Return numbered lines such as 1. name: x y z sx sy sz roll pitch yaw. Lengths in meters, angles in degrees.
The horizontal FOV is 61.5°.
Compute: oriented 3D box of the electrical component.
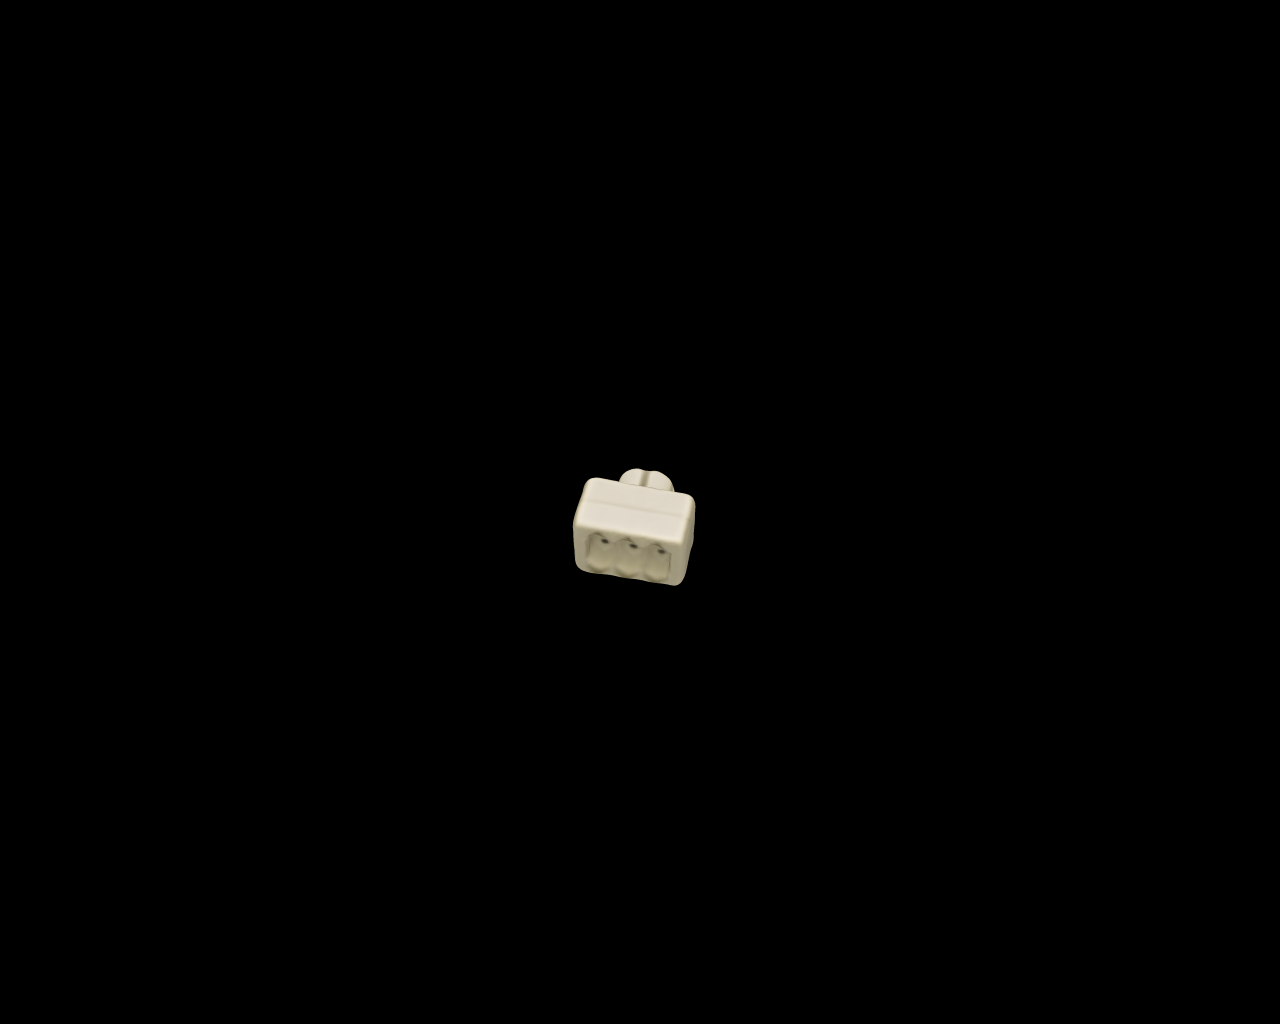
1. electrical component: 0.001 -0.003 0.650 0.066 0.077 0.047 10 -36 8
